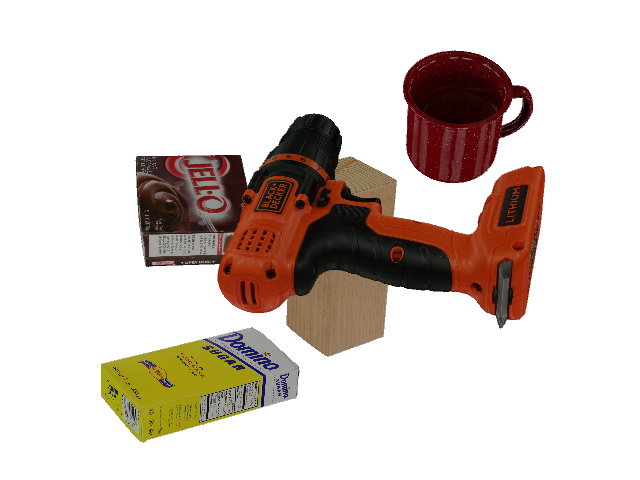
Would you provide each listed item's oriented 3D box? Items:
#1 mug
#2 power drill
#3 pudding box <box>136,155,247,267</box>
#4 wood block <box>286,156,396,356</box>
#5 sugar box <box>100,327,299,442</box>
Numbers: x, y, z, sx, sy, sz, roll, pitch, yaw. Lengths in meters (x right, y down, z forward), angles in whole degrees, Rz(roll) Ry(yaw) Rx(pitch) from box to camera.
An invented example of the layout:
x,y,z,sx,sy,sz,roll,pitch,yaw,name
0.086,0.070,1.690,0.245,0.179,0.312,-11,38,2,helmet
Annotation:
x,y,z,sx,sy,sz,roll,pitch,yaw,name
0.129,-0.107,0.935,0.117,0.093,0.081,-12,-37,-7,mug
0.044,-0.017,0.676,0.188,0.057,0.184,5,41,14,power drill
-0.104,-0.027,0.873,0.090,0.039,0.113,-3,40,-11,pudding box
0.022,0.019,1.257,0.090,0.206,0.090,-16,32,-32,wood block
-0.119,0.139,1.062,0.175,0.048,0.093,-14,31,-32,sugar box
